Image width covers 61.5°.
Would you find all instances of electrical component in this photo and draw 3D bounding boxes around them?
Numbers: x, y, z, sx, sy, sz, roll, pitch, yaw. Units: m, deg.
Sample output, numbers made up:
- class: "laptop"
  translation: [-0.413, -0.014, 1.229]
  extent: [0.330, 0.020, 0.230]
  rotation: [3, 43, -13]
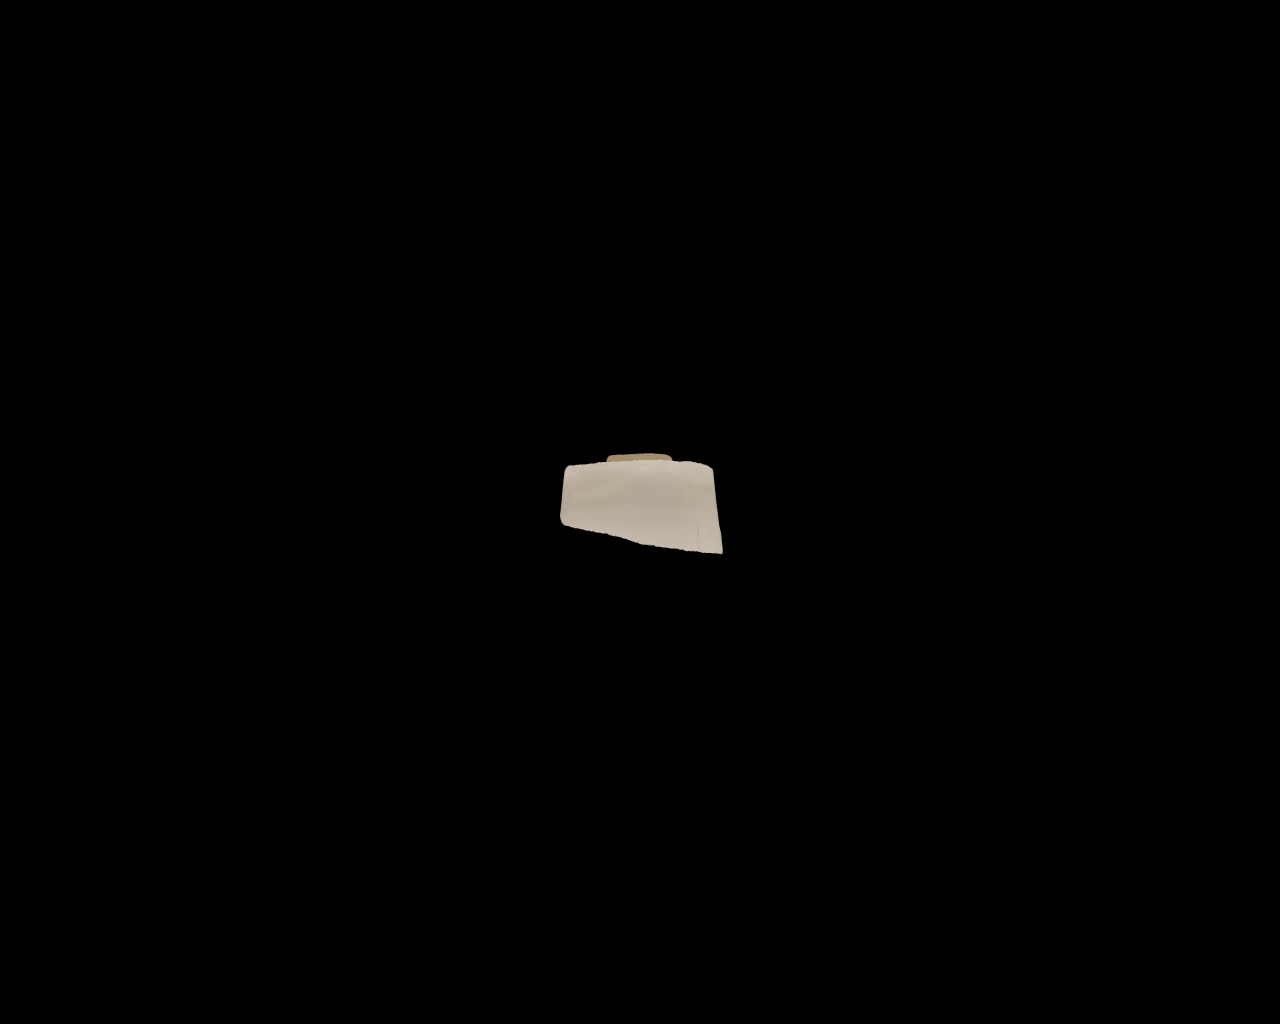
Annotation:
- class: "electrical component"
  translation: [0.001, -0.003, 0.650]
  extent: [0.099, 0.064, 0.099]
  rotation: [0, -4, 0]
